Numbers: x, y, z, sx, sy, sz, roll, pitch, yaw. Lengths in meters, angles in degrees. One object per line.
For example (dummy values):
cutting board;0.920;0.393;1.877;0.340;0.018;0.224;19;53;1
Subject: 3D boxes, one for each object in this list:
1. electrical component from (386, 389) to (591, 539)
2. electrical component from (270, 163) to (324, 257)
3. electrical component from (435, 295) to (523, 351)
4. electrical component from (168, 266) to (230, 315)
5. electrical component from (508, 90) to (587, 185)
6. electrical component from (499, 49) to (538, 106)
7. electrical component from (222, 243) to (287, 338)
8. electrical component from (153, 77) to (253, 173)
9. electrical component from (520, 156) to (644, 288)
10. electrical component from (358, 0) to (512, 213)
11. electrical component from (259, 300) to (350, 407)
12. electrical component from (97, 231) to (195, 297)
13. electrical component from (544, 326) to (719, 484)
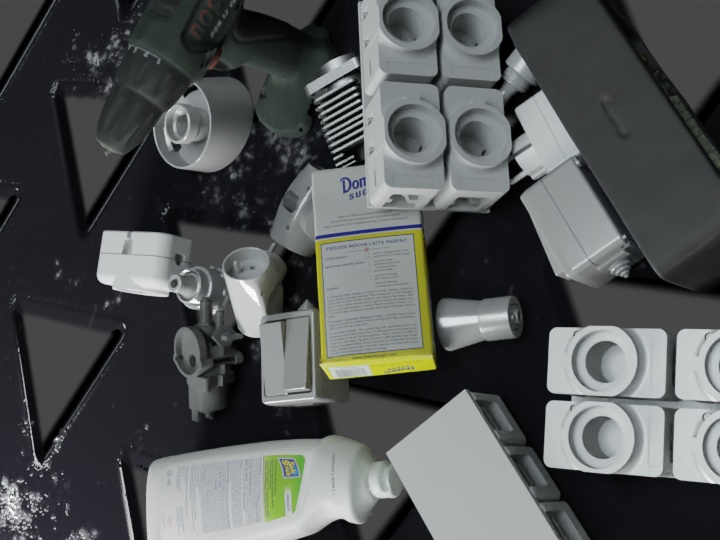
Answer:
electrical component;0.102;0.180;0.836;0.089;0.062;0.150;-42;61;21
electrical component;-0.039;-0.049;0.978;0.077;0.043;0.079;-61;31;9
electrical component;0.100;0.041;0.878;0.065;0.044;0.044;-8;77;28
electrical component;-0.159;0.017;1.045;0.048;0.062;0.048;-7;77;33
electrical component;0.148;-0.098;0.867;0.077;0.047;0.065;-34;64;26
electrical component;0.135;-0.164;0.896;0.061;0.035;0.035;-51;58;18
electrical component;-0.092;0.009;1.000;0.043;0.077;0.079;10;47;18
electrical component;-0.161;-0.148;1.092;0.099;0.064;0.099;4;96;41
electrical component;0.174;-0.028;0.827;0.061;0.062;0.096;-38;63;23
electrical component;0.060;-0.146;0.886;0.060;0.105;0.186;133;137;-69
electrical component;-0.052;0.073;0.962;0.062;0.061;0.096;-10;76;32
electrical component;-0.219;-0.006;1.096;0.095;0.054;0.059;3;83;35
electrical component;0.228;0.096;0.767;0.186;0.060;0.105;-1;81;34
